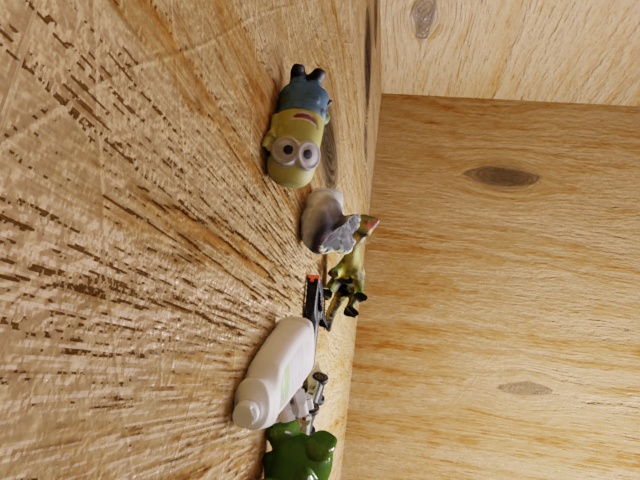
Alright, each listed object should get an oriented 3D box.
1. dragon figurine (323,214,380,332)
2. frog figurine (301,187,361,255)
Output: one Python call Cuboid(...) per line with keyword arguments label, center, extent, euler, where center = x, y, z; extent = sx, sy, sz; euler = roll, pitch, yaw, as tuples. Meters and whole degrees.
Cuboid(label="dragon figurine", center=(0.081, 0.074, 1.437), extent=(0.401, 0.122, 0.248), euler=(113, -5, -53))
Cuboid(label="frog figurine", center=(0.003, -0.052, 1.038), extent=(0.162, 0.123, 0.134), euler=(56, -9, 38))
